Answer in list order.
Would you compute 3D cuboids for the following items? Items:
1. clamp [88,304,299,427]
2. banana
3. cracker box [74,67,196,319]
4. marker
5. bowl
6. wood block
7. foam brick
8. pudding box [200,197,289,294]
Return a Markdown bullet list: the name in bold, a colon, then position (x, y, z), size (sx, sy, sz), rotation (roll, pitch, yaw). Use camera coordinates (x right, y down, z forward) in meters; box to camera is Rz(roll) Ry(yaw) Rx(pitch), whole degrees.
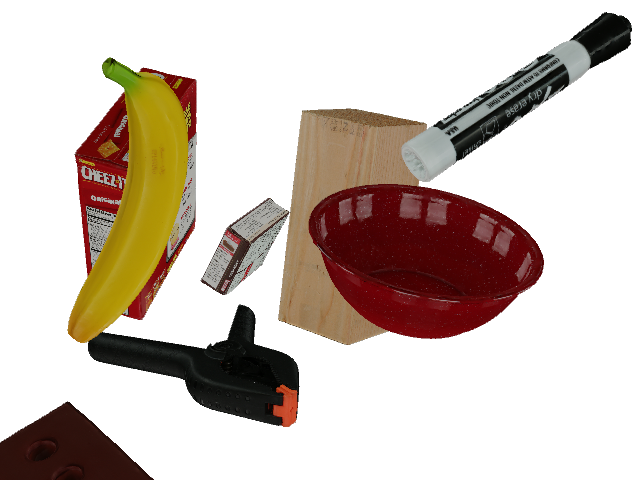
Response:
- **clamp**: position (-0.076, 0.102, 0.907), size (0.164, 0.036, 0.210), rotation (-14, 22, -40)
- **banana**: position (-0.118, -0.025, 0.668), size (0.069, 0.198, 0.037), rotation (-7, 33, -33)
- **cracker box**: position (-0.192, -0.049, 1.136), size (0.072, 0.214, 0.164), rotation (14, 44, 9)
- **marker**: position (0.087, -0.064, 0.458), size (0.121, 0.020, 0.020), rotation (-34, 10, -16)
- **bowl**: position (0.068, 0.020, 0.737), size (0.162, 0.055, 0.162), rotation (7, 29, -4)
- **wood block**: position (0.029, -0.017, 1.027), size (0.090, 0.206, 0.090), rotation (17, 17, 34)
- **foam brick**: position (-0.110, 0.123, 0.483), size (0.052, 0.051, 0.078), rotation (-31, 45, -32)
- **pudding box**: position (-0.091, 0.007, 1.311), size (0.039, 0.090, 0.113), rotation (33, 31, 8)
